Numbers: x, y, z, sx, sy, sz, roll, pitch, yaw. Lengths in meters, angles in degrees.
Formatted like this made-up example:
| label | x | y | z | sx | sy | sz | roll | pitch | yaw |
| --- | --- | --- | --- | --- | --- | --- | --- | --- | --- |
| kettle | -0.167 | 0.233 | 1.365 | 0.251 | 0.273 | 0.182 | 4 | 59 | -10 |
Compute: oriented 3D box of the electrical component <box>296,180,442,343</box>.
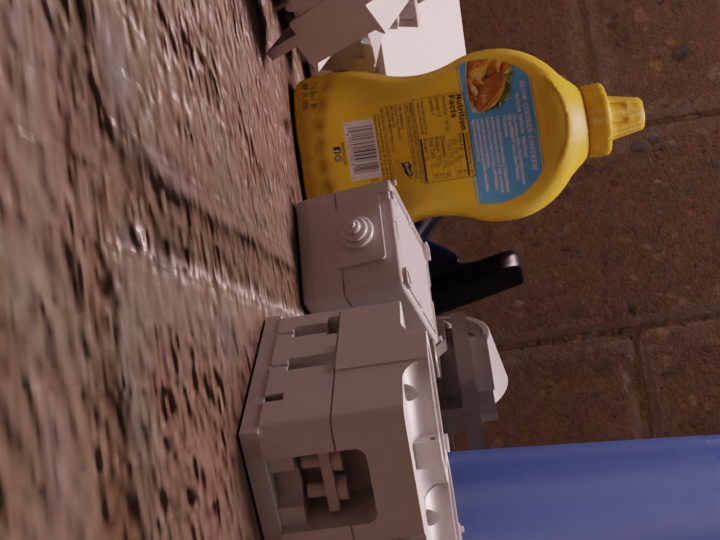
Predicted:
| label | x | y | z | sx | sy | sz | roll | pitch | yaw |
| --- | --- | --- | --- | --- | --- | --- | --- | --- | --- |
| electrical component | 0.000 | 0.000 | 0.559 | 0.096 | 0.061 | 0.061 | 57 | 24 | -60 |

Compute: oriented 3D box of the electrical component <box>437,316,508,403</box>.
| label | x | y | z | sx | sy | sz | roll | pitch | yaw |
| --- | --- | --- | --- | --- | --- | --- | --- | --- | --- |
| electrical component | 0.064 | 0.077 | 0.896 | 0.108 | 0.108 | 0.060 | -87 | 162 | -67 |

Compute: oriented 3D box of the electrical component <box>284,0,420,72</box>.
| label | x | y | z | sx | sy | sz | roll | pitch | yaw |
| --- | --- | --- | --- | --- | --- | --- | --- | --- | --- |
| electrical component | -0.014 | -0.171 | 0.595 | 0.121 | 0.079 | 0.063 | 74 | 24 | -57 |

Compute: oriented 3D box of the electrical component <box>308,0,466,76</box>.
| label | x | y | z | sx | sy | sz | roll | pitch | yaw |
| --- | --- | --- | --- | --- | --- | --- | --- | --- | --- |
| electrical component | 0.024 | -0.136 | 0.776 | 0.186 | 0.060 | 0.105 | -46 | 130 | -60 |

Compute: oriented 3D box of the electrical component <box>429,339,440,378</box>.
| label | x | y | z | sx | sy | sz | roll | pitch | yaw |
| --- | --- | --- | --- | --- | --- | --- | --- | --- | --- |
| electrical component | 0.004 | 0.044 | 0.479 | 0.048 | 0.062 | 0.048 | -9 | 90 | -85 |

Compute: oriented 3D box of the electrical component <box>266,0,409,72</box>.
| label | x | y | z | sx | sy | sz | roll | pitch | yaw |
| --- | --- | --- | --- | --- | --- | --- | --- | --- | --- |
| electrical component | -0.016 | -0.138 | 0.510 | 0.063 | 0.081 | 0.042 | 51 | 42 | -20 |

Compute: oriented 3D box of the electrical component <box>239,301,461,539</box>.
| label | x | y | z | sx | sy | sz | roll | pitch | yaw |
| --- | --- | --- | --- | --- | --- | --- | --- | --- | --- |
| electrical component | 0.005 | 0.098 | 0.404 | 0.089 | 0.062 | 0.150 | -87 | 167 | -67 |

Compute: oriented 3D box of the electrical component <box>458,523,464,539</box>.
| label | x | y | z | sx | sy | sz | roll | pitch | yaw |
| --- | --- | --- | --- | --- | --- | --- | --- | --- | --- |
| electrical component | 0.022 | 0.156 | 0.503 | 0.061 | 0.061 | 0.096 | 63 | 19 | -74 |

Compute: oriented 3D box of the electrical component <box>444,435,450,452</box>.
| label | x | y | z | sx | sy | sz | roll | pitch | yaw |
| --- | --- | --- | --- | --- | --- | --- | --- | --- | --- |
| electrical component | 0.054 | 0.176 | 0.914 | 0.055 | 0.050 | 0.089 | 74 | 9 | -56 |
